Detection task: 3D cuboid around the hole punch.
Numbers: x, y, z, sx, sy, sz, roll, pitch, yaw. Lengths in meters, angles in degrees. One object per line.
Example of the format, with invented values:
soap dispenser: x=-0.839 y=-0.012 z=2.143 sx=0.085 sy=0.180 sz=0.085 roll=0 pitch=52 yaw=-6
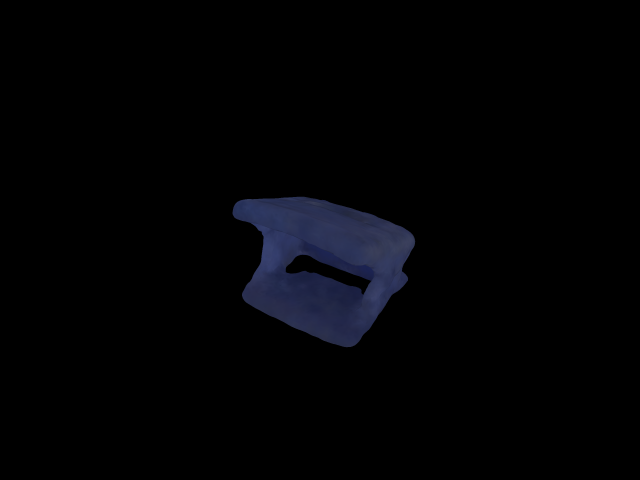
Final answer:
hole punch: x=0.004 y=0.001 z=0.400 sx=0.108 sy=0.091 sz=0.101 roll=20 pitch=40 yaw=25
